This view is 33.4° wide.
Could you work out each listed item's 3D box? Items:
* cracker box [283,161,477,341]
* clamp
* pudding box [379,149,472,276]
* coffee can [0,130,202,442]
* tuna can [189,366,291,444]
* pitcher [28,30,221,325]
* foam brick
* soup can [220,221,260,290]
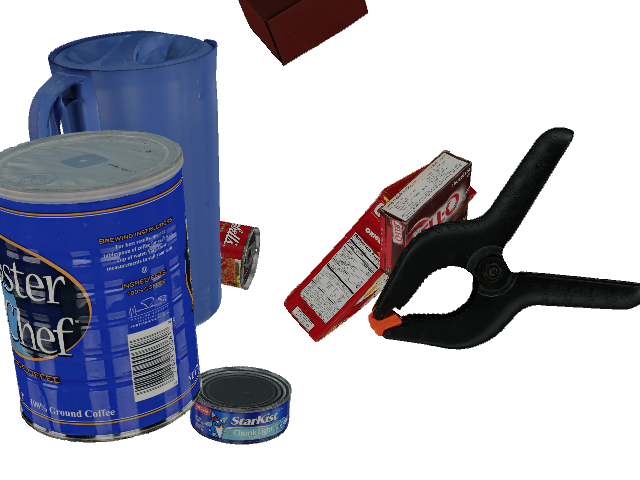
[{"bbox_3d":[0.069,0.008,1.275,0.214,0.072,0.163,-49,-10,34],"label":"cracker box"},{"bbox_3d":[0.115,0.023,0.661,0.171,0.120,0.039,-35,-5,5],"label":"clamp"},{"bbox_3d":[0.105,-0.024,1.073,0.039,0.090,0.113,29,55,26],"label":"pudding box"},{"bbox_3d":[-0.120,0.022,0.576,0.103,0.140,0.103,-2,22,1],"label":"coffee can"},{"bbox_3d":[-0.068,0.139,0.903,0.086,0.034,0.086,3,17,-1],"label":"tuna can"},{"bbox_3d":[-0.151,-0.044,0.883,0.149,0.243,0.145,-6,24,-8],"label":"pitcher"},{"bbox_3d":[-0.014,-0.175,0.768,0.078,0.053,0.051,-33,-33,-7],"label":"foam brick"},{"bbox_3d":[-0.122,0.011,1.137,0.102,0.068,0.068,10,1,9],"label":"soup can"}]
